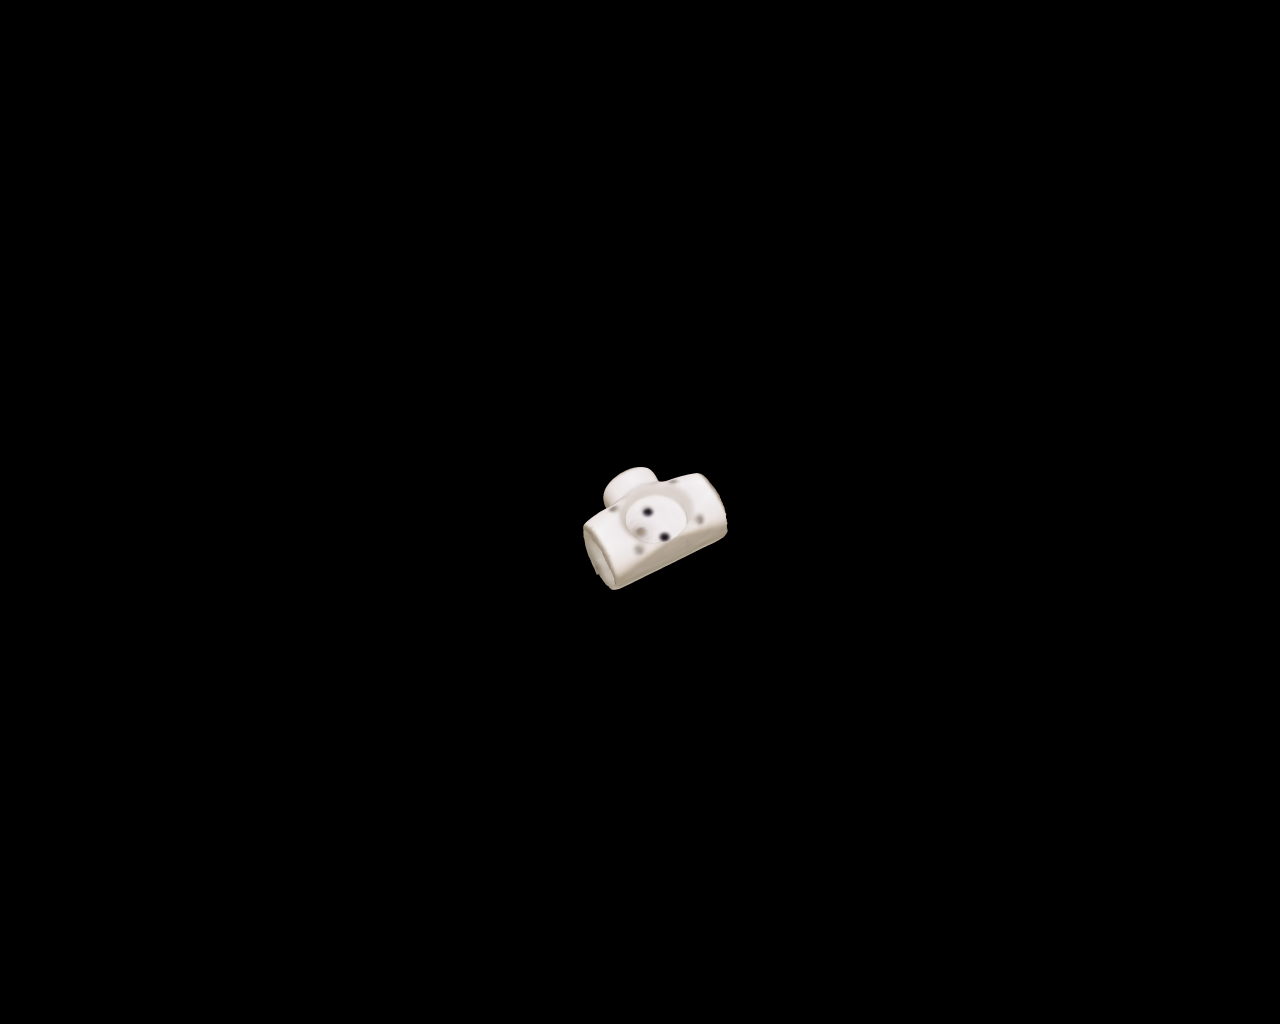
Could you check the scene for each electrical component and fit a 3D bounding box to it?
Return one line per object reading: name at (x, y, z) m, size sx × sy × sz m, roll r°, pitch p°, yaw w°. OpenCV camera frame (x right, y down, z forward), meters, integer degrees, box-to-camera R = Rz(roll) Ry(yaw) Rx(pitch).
electrical component at (0.001, -0.003, 0.650) m, size 0.077 × 0.079 × 0.044 m, roll -25°, pitch -27°, yaw -14°
